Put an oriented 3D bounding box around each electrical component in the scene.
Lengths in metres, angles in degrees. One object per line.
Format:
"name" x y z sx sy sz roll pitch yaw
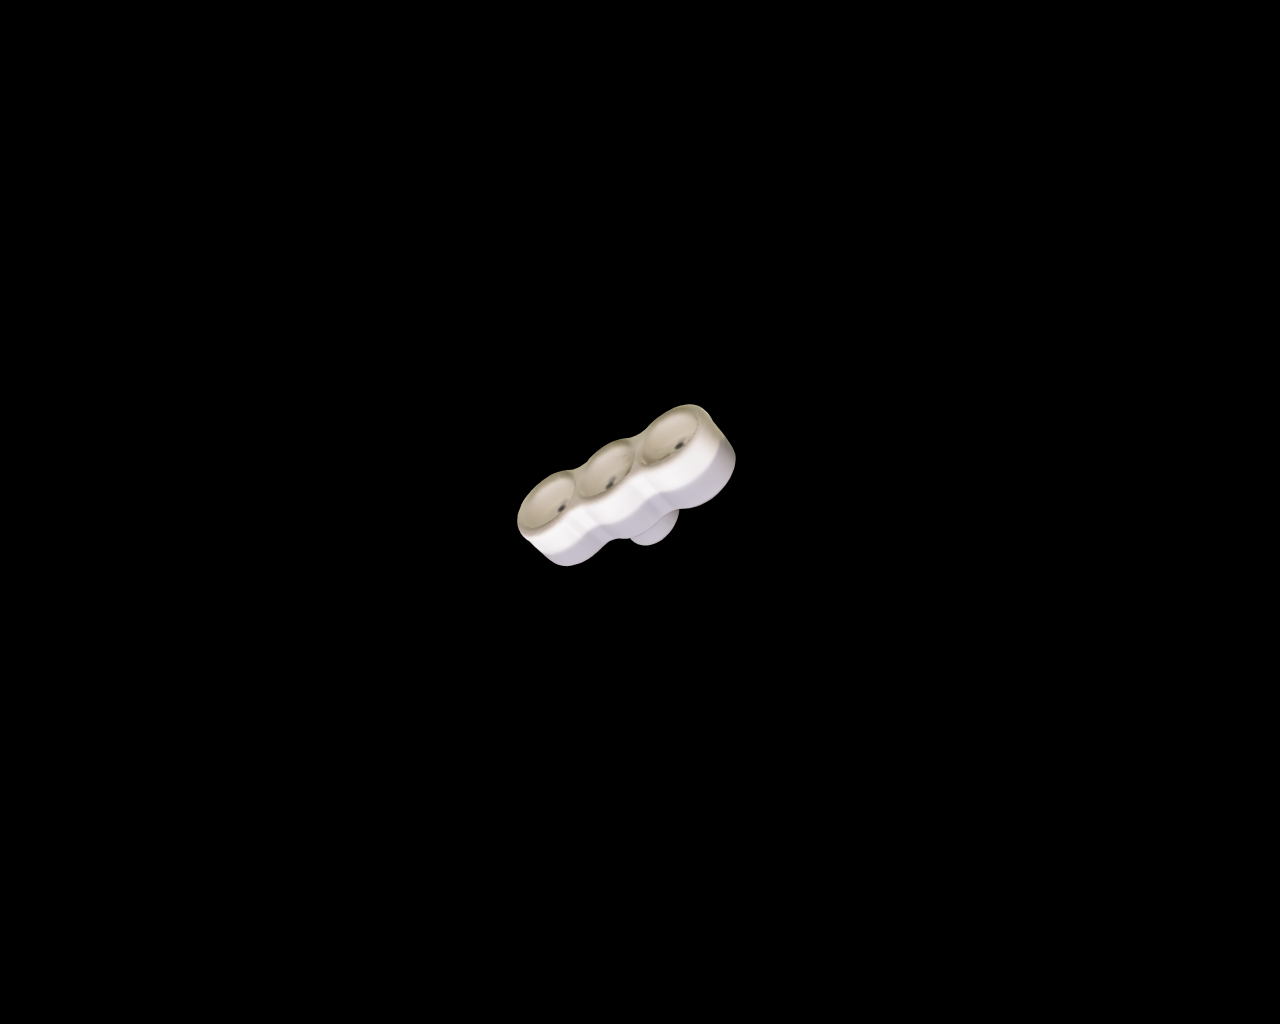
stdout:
"electrical component" 0.001 -0.003 0.650 0.138 0.052 0.073 -27 -53 22
